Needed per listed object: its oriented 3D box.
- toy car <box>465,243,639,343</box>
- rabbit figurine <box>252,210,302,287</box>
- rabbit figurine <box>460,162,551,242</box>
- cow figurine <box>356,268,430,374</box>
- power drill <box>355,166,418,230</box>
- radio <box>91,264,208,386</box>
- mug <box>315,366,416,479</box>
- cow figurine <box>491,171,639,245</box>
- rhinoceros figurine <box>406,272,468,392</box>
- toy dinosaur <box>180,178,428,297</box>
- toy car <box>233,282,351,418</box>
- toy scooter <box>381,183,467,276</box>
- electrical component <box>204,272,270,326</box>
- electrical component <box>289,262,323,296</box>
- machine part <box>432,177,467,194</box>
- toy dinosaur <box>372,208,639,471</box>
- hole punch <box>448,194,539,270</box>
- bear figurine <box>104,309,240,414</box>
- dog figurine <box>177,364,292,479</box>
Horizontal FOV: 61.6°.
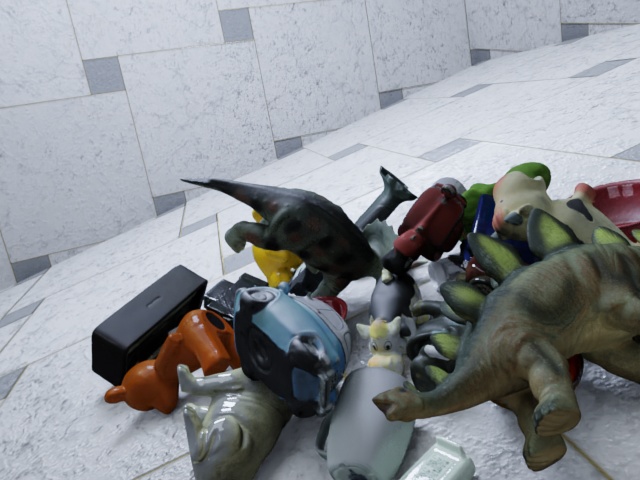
[{"bbox_3d":[0.259,0.067,0.591,0.202,0.053,0.089,22,39,22],"label":"toy car"},{"bbox_3d":[-0.058,-0.008,1.066,0.122,0.162,0.173,-26,-2,-36],"label":"rabbit figurine"},{"bbox_3d":[0.300,-0.054,0.877,0.170,0.121,0.159,-38,-4,0],"label":"rabbit figurine"},{"bbox_3d":[0.094,0.101,0.699,0.068,0.098,0.167,-11,19,22],"label":"cow figurine"},{"bbox_3d":[0.086,-0.044,1.059,0.207,0.086,0.232,-46,20,9],"label":"power drill"},{"bbox_3d":[-0.305,0.155,0.974,0.073,0.131,0.229,30,37,12],"label":"radio"},{"bbox_3d":[0.038,0.193,0.535,0.110,0.080,0.107,-20,23,29],"label":"mug"},{"bbox_3d":[0.291,-0.007,0.651,0.127,0.195,0.085,-39,-14,-26],"label":"cow figurine"},{"bbox_3d":[0.169,0.110,0.636,0.190,0.073,0.112,-32,30,-32],"label":"rhinoceros figurine"},{"bbox_3d":[-0.005,-0.009,0.828,0.192,0.404,0.131,-35,35,35],"label":"toy dinosaur"},{"bbox_3d":[-0.021,0.107,0.578,0.103,0.109,0.162,-19,32,-37],"label":"toy car"},{"bbox_3d":[0.160,-0.026,0.746,0.184,0.075,0.135,-23,-33,-56],"label":"toy scooter"},{"bbox_3d":[-0.126,0.116,0.902,0.134,0.058,0.115,20,34,17],"label":"electrical component"},{"bbox_3d":[-0.019,0.070,0.968,0.075,0.048,0.119,-47,9,18],"label":"electrical component"},{"bbox_3d":[0.226,-0.057,1.035,0.079,0.079,0.243,-10,20,36],"label":"machine part"},{"bbox_3d":[0.242,0.055,0.491,0.471,0.104,0.199,-15,45,-23],"label":"toy dinosaur"},{"bbox_3d":[0.254,0.003,0.725,0.142,0.092,0.116,21,25,6],"label":"hole punch"},{"bbox_3d":[-0.209,0.200,0.794,0.196,0.120,0.132,-48,62,4],"label":"bear figurine"},{"bbox_3d":[-0.056,0.202,0.616,0.191,0.121,0.172,-9,49,-14],"label":"dog figurine"}]
